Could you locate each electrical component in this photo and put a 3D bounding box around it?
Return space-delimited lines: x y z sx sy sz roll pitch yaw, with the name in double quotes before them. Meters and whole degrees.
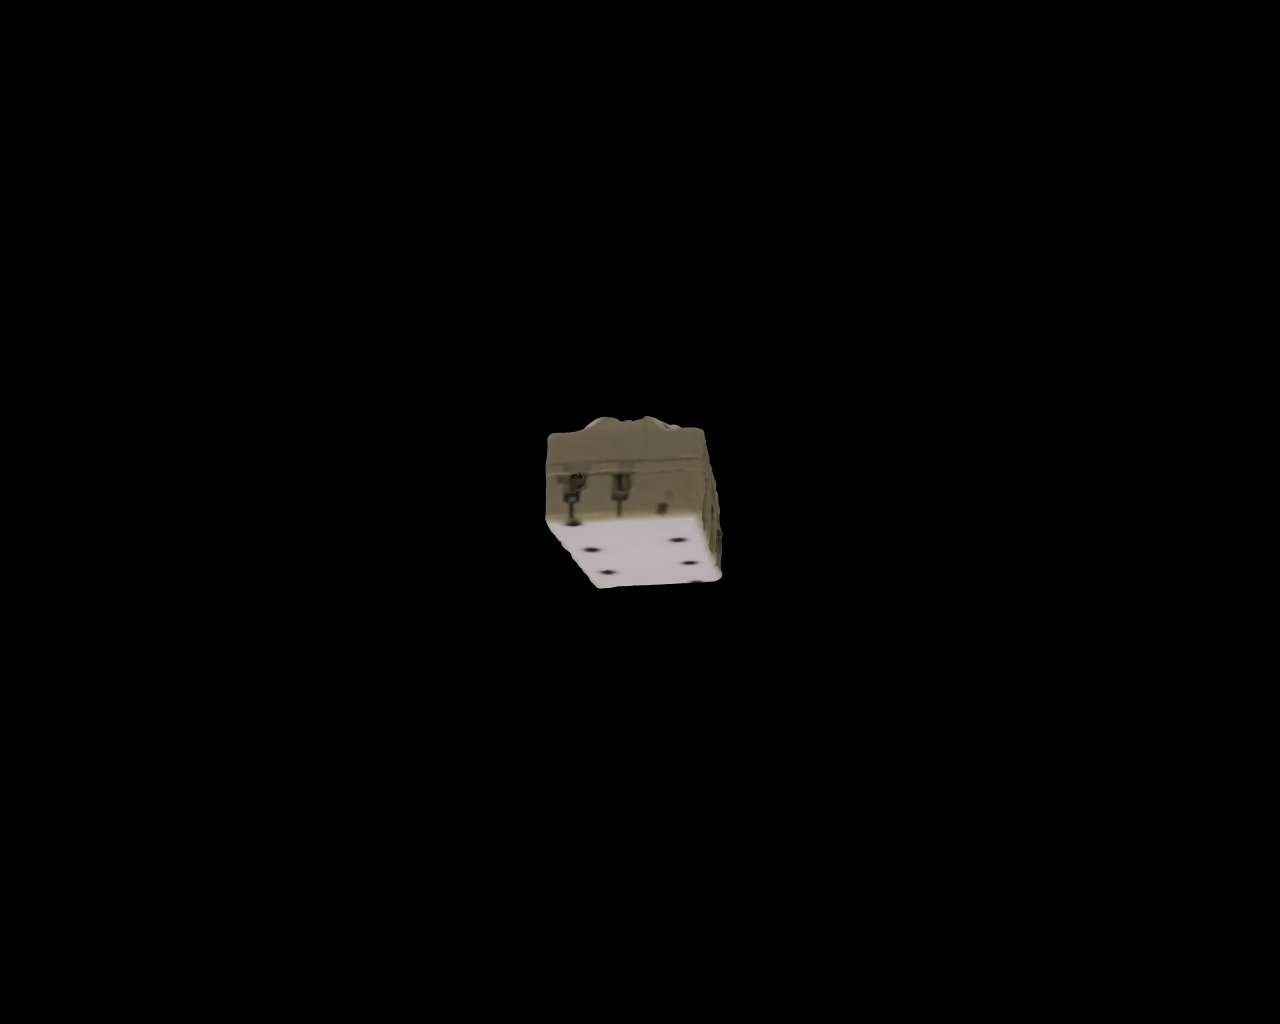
"electrical component" 0.001 -0.003 0.650 0.089 0.062 0.150 -2 -18 7
